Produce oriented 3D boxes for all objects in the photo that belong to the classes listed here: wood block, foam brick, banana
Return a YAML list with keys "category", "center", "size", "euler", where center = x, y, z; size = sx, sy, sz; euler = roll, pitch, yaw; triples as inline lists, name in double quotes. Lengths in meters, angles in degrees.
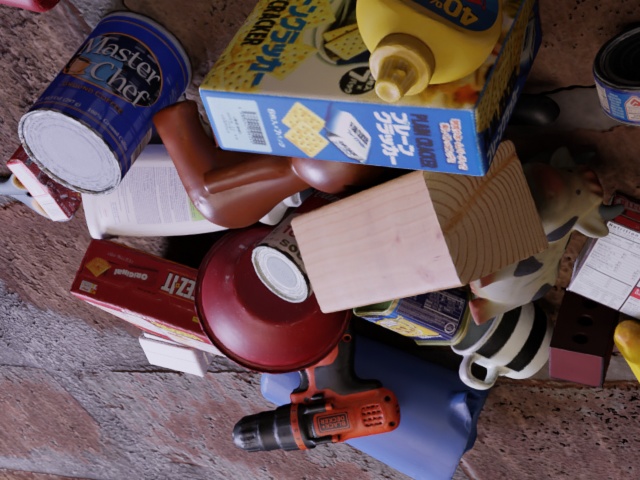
- category: "wood block"
  center: [0.072, -0.006, 0.861]
  size: [0.206, 0.090, 0.090]
  euler: [-19, 91, 60]
- category: "foam brick"
  center: [0.250, 0.091, 1.009]
  size: [0.053, 0.078, 0.051]
  euler: [9, 140, 20]
- category: "banana"
  center: [0.321, 0.128, 1.019]
  size: [0.037, 0.069, 0.197]
  euler: [-30, 122, 12]

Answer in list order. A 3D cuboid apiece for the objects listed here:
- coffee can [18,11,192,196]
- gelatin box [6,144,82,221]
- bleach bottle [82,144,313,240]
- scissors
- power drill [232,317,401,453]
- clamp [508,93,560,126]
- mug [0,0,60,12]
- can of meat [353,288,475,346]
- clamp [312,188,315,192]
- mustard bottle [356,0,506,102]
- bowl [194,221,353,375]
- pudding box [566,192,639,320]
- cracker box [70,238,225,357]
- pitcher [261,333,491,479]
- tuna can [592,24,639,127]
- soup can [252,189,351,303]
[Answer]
- category: "coffee can"
  center: [-0.193, -0.125, 0.972]
  size: [0.103, 0.140, 0.103]
  euler: [18, 144, 13]
- category: "gelatin box"
  center: [-0.285, -0.077, 1.150]
  size: [0.030, 0.073, 0.089]
  euler: [-5, 133, 35]
- category: "bleach bottle"
  center: [-0.123, -0.045, 1.079]
  size: [0.251, 0.068, 0.102]
  euler: [4, 111, 27]
- category: "scissors"
  center: [-0.370, -0.052, 1.284]
  size: [0.202, 0.016, 0.096]
  euler: [-8, 131, 39]
- category: "power drill"
  center: [-0.019, 0.127, 1.130]
  size: [0.184, 0.057, 0.187]
  euler: [-12, 89, 12]
- category: "clamp"
  center: [0.086, -0.101, 0.910]
  size: [0.210, 0.036, 0.165]
  euler: [24, 150, 9]
- category: "mug"
  center: [-0.264, -0.242, 0.929]
  size: [0.081, 0.093, 0.117]
  euler: [15, 174, 9]
- category: "can of meat"
  center: [0.090, 0.065, 1.063]
  size: [0.083, 0.057, 0.102]
  euler: [23, 167, -20]
- category: "clamp"
  center: [0.065, -0.027, 1.003]
  size: [0.120, 0.039, 0.172]
  euler: [36, 153, -18]
- category: "mustard bottle"
  center: [0.077, -0.159, 0.711]
  size: [0.096, 0.191, 0.058]
  euler: [29, 145, -2]
- category: "bowl"
  center: [-0.042, 0.048, 1.047]
  size: [0.162, 0.162, 0.055]
  euler: [27, 159, 1]
- category: "pudding box"
  center: [0.277, 0.019, 0.935]
  size: [0.090, 0.039, 0.114]
  euler: [24, 142, 8]
- category: "cracker box"
  center: [-0.155, 0.072, 1.186]
  size: [0.164, 0.072, 0.213]
  euler: [17, 169, 14]
- category: "pitcher"
  center: [0.060, 0.183, 1.207]
  size: [0.243, 0.145, 0.149]
  euler: [23, 100, 12]
- category: "tuna can"
  center: [0.237, -0.118, 0.750]
  size: [0.086, 0.086, 0.033]
  euler: [1, 135, 32]
- category: "soup can"
  center: [-0.006, 0.001, 0.983]
  size: [0.069, 0.102, 0.068]
  euler: [30, 145, 24]
